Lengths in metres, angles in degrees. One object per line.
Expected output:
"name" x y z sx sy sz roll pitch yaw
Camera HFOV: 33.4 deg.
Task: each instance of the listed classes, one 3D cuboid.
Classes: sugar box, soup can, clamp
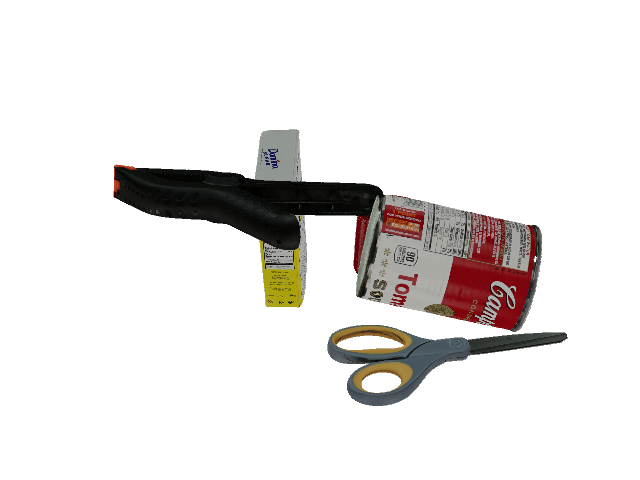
"sugar box" -0.041 -0.020 1.106 0.048 0.093 0.176 -1 -43 4
"soup can" 0.078 0.013 0.663 0.102 0.068 0.068 12 0 -1
"clamp" -0.072 -0.030 0.805 0.210 0.036 0.164 8 13 17

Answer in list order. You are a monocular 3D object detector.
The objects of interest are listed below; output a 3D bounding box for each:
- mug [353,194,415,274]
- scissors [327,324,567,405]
"mug" 0.093 0.004 1.264 0.117 0.081 0.093 17 28 26
"scissors" 0.105 0.102 0.876 0.202 0.016 0.096 3 37 4
